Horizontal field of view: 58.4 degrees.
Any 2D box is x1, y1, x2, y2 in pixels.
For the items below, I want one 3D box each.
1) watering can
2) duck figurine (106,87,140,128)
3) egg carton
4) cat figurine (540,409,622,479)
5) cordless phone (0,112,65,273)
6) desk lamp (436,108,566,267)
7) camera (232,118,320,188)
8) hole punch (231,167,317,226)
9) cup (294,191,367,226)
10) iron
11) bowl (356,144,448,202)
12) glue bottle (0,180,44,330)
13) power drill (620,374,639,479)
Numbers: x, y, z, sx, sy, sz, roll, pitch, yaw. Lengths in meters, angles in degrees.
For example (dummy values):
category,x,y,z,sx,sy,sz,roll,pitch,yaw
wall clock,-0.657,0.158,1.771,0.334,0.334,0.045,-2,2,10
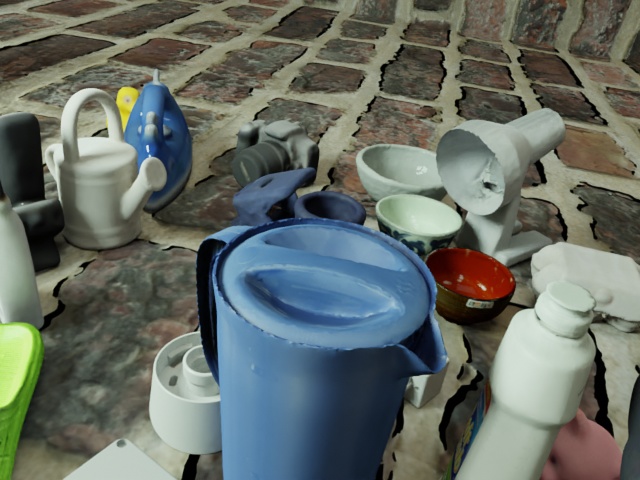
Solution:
category,x,y,z,sx,sy,sz,roll,pitch,yaw
watering can,-0.273,-0.093,0.723,0.173,0.194,0.101,7,31,-2
duck figurine,-0.349,-0.237,1.045,0.104,0.086,0.078,32,39,34
egg carton,0.350,0.060,0.743,0.150,0.069,0.107,13,32,8
cat figurine,0.196,0.172,0.477,0.067,0.118,0.127,-5,33,-20
cordless phone,-0.368,-0.049,0.636,0.093,0.185,0.148,27,36,28
desk lamp,0.253,-0.074,0.800,0.204,0.213,0.117,-16,38,-34
camera,-0.090,-0.144,0.941,0.142,0.101,0.137,25,35,26
hole punch,-0.067,-0.063,0.823,0.101,0.091,0.109,18,33,16
cup,0.007,0.003,0.730,0.091,0.095,0.118,10,31,4
iron,-0.258,-0.166,0.897,0.119,0.141,0.257,0,32,-14
bowl,0.136,-0.093,0.937,0.167,0.075,0.167,6,31,-3
glue bottle,-0.311,0.008,0.569,0.037,0.173,0.077,-16,39,-34
power drill,0.177,0.213,0.317,0.075,0.208,0.230,13,32,8
